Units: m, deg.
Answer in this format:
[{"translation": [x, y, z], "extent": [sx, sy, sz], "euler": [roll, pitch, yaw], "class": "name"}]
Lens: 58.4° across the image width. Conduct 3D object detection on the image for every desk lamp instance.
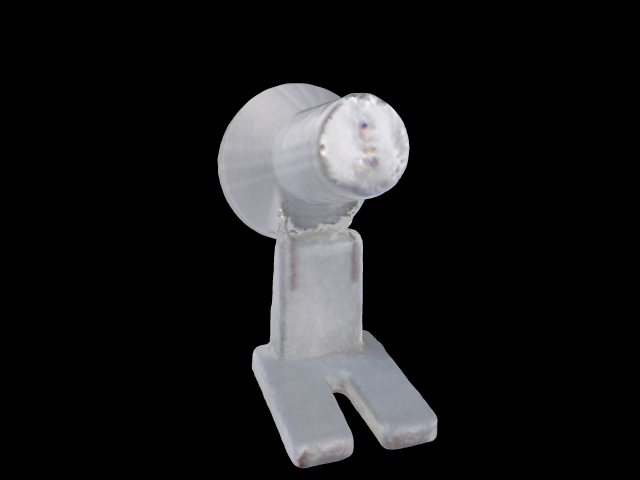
[{"translation": [0.004, 0.001, 0.400], "extent": [0.118, 0.214, 0.202], "euler": [-7, 21, -18], "class": "desk lamp"}]
